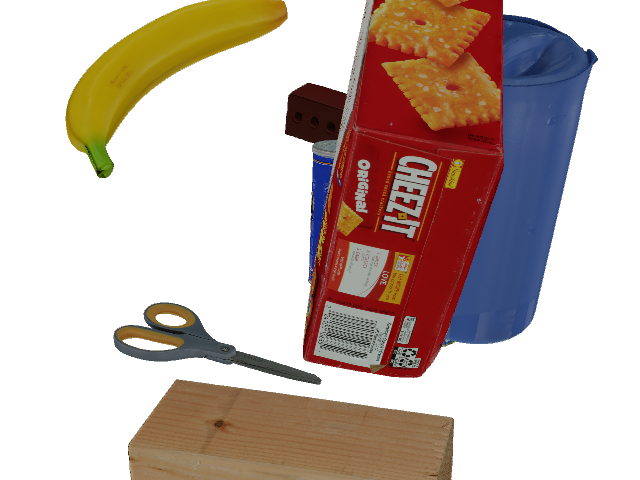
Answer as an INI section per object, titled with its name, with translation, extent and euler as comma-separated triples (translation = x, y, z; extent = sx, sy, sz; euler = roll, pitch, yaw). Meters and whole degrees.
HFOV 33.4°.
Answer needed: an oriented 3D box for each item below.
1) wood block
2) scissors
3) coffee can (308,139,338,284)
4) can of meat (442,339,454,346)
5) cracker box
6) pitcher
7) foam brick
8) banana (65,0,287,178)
[wood block]
translation = -0.017, 0.167, 0.740
extent = 0.206, 0.090, 0.090
euler = 6, 26, 15
[scissors]
translation = -0.096, 0.097, 1.029
extent = 0.202, 0.016, 0.096
euler = 7, 30, 1
[coffee can]
translation = 0.040, -0.025, 1.071
extent = 0.103, 0.140, 0.103
euler = 2, 13, -1
[can of meat]
translation = 0.123, 0.068, 1.259
extent = 0.057, 0.084, 0.102
euler = -25, 38, -38
[cracker box]
translation = 0.047, -0.061, 0.555
extent = 0.072, 0.213, 0.164
euler = 11, -43, 0
[pitcher]
translation = 0.116, -0.041, 0.823
extent = 0.149, 0.243, 0.144
euler = 12, 34, 16
[foam brick]
translation = 0.004, -0.147, 1.264
extent = 0.078, 0.053, 0.051
euler = 19, 32, 21
[banana]
translation = -0.102, -0.111, 0.690
extent = 0.070, 0.197, 0.037
euler = 34, -33, 10
